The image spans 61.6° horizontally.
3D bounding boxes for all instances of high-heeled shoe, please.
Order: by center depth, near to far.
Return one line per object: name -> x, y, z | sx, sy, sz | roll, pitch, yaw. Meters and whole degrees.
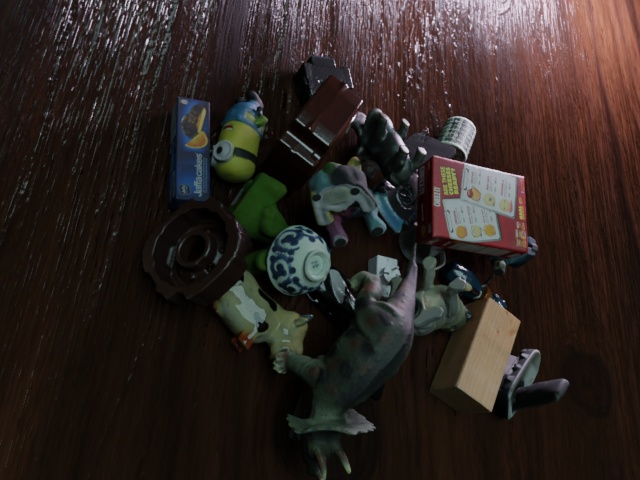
high-heeled shoe -> 0.040, 0.163, 0.966 | 0.145, 0.086, 0.249 | 3, 66, -23

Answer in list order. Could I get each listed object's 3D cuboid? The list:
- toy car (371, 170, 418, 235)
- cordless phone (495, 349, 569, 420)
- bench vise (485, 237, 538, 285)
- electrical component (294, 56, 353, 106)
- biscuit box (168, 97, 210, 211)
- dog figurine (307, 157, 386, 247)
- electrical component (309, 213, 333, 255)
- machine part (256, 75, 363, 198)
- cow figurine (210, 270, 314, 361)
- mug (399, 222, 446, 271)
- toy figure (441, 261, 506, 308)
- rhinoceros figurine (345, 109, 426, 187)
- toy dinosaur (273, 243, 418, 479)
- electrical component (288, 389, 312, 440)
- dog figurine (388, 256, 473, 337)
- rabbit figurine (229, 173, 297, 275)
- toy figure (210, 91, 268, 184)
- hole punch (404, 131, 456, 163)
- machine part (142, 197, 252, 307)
toy car -> 0.150, -0.079, 1.093 | 0.162, 0.103, 0.109 | -43, 102, -35
cordless phone -> 0.423, 0.272, 1.056 | 0.089, 0.184, 0.146 | 48, 58, 1
bench vise -> 0.349, -0.036, 1.171 | 0.241, 0.129, 0.223 | 24, 67, -5
electrical component -> 0.009, -0.323, 1.141 | 0.115, 0.058, 0.134 | -4, 74, -30
biscuit box -> -0.231, -0.150, 0.953 | 0.063, 0.059, 0.202 | 5, 70, -25
dog figurine -> 0.038, -0.100, 0.997 | 0.219, 0.108, 0.191 | -101, 164, -50
electrical component -> -0.002, -0.003, 1.012 | 0.021, 0.063, 0.094 | -12, 61, -24
machine part -> -0.017, -0.187, 0.991 | 0.087, 0.201, 0.201 | 39, 59, -6
cow figurine -> -0.100, 0.128, 0.907 | 0.127, 0.085, 0.195 | -40, 92, -26
mug -> 0.235, 0.005, 1.122 | 0.107, 0.081, 0.109 | -23, 83, -39
toy figure -> 0.328, 0.106, 1.142 | 0.154, 0.058, 0.064 | 39, 47, -8
rhinoceros figurine -> 0.121, -0.186, 1.038 | 0.073, 0.112, 0.190 | -6, 52, -39
toy dinosaur -> 0.069, 0.175, 0.831 | 0.405, 0.192, 0.131 | -51, 130, -6
electrical component -> -0.005, 0.297, 0.915 | 0.078, 0.045, 0.102 | 11, 61, 8
dog figurine -> 0.208, 0.149, 1.025 | 0.172, 0.190, 0.121 | -31, 48, -4
rabbit figurine -> -0.081, -0.013, 0.946 | 0.170, 0.121, 0.159 | 36, 65, -17
toy figure -> -0.146, -0.190, 1.000 | 0.089, 0.082, 0.180 | 24, 60, -14
hole punch -> 0.222, -0.165, 1.183 | 0.116, 0.092, 0.142 | 33, 58, 27
machine part -> -0.194, 0.020, 0.854 | 0.056, 0.180, 0.179 | 48, 44, -56
